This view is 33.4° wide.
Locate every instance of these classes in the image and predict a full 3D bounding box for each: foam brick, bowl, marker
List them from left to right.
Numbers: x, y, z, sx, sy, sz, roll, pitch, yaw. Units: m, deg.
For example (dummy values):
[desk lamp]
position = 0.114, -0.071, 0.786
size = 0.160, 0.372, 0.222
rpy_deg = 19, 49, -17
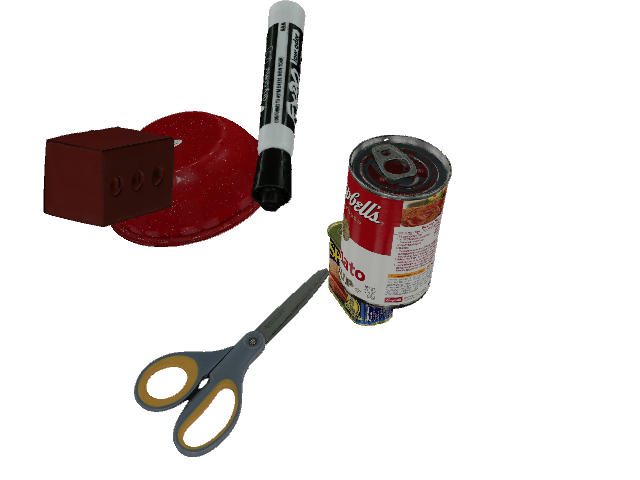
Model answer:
[foam brick]
position = -0.144, -0.045, 0.733
size = 0.051, 0.053, 0.078
rpy_deg = 14, 19, 27
[bowl]
position = -0.122, -0.067, 0.948
size = 0.162, 0.055, 0.162
rpy_deg = -10, 40, 8
[marker]
position = -0.020, -0.067, 0.522
size = 0.020, 0.121, 0.020
rpy_deg = 2, -31, 1

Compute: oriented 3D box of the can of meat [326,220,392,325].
[can of meat]
position = 0.047, 0.037, 1.227
size = 0.057, 0.084, 0.102
rpy_deg = -13, 38, -19

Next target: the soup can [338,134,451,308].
[soup can]
position = 0.049, -0.012, 0.730
size = 0.068, 0.102, 0.068
rpy_deg = 3, 41, -3

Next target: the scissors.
[scissors]
position = -0.076, 0.083, 0.871
size = 0.096, 0.201, 0.016
rpy_deg = 22, -33, 10
